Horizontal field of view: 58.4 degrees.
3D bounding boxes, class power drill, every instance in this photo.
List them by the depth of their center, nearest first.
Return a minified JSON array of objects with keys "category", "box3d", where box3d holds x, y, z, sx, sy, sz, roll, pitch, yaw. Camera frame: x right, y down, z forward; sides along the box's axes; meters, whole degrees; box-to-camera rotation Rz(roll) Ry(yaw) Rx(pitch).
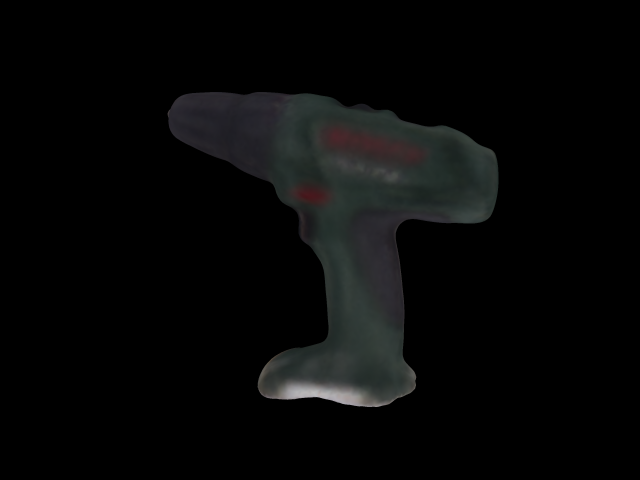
[{"category":"power drill","box3d":[0.004,0.001,0.400,0.229,0.208,0.076,1,7,9]}]
